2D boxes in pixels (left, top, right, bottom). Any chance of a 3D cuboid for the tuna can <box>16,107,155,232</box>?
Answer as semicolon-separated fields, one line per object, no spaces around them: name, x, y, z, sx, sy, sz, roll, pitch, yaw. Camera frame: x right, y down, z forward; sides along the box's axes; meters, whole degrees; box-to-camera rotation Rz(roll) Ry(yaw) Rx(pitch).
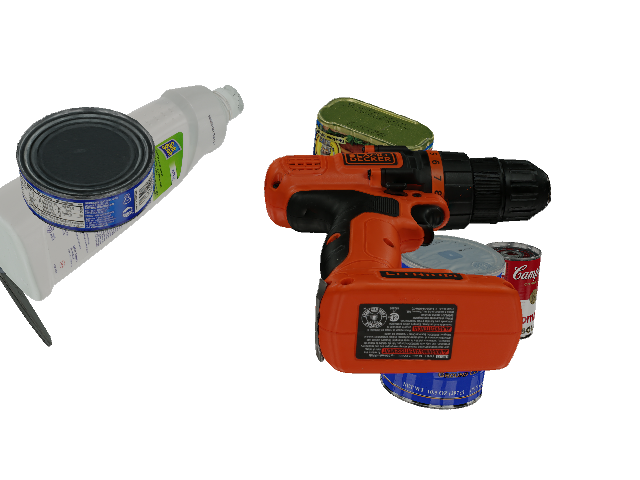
tuna can;-0.148;-0.045;0.679;0.086;0.086;0.034;0;-44;-8

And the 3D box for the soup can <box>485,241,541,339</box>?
soup can;0.223;0.059;1.269;0.068;0.102;0.068;2;16;-1

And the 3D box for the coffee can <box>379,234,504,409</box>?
coffee can;0.116;0.077;1.034;0.103;0.140;0.103;5;20;-2

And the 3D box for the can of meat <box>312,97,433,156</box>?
can of meat;0.041;-0.063;0.893;0.102;0.084;0.057;23;37;21

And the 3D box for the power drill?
power drill;0.061;0.002;0.624;0.184;0.057;0.187;-2;28;-3

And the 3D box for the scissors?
scissors;-0.322;0.008;1.073;0.016;0.201;0.096;-25;27;23

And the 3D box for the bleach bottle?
bleach bottle;-0.168;-0.057;0.928;0.250;0.102;0.068;-37;61;-27
